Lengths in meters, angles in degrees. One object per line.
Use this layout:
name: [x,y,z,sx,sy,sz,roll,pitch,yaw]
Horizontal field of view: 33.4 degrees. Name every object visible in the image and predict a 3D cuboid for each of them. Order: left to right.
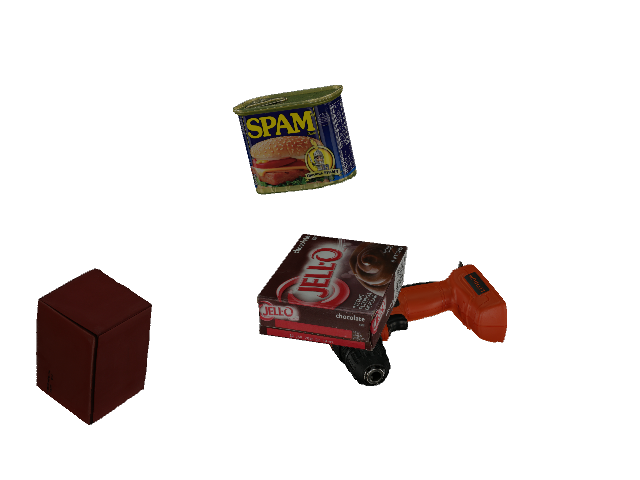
foam brick: [-0.148,0.068,0.693,0.053,0.078,0.051,30,39,24]
can of meat: [-0.022,-0.093,0.990,0.102,0.084,0.057,-5,19,25]
pudding box: [0.011,0.038,0.824,0.090,0.039,0.113,8,26,15]
power drill: [0.097,0.084,1.126,0.187,0.057,0.184,-6,28,-13]
